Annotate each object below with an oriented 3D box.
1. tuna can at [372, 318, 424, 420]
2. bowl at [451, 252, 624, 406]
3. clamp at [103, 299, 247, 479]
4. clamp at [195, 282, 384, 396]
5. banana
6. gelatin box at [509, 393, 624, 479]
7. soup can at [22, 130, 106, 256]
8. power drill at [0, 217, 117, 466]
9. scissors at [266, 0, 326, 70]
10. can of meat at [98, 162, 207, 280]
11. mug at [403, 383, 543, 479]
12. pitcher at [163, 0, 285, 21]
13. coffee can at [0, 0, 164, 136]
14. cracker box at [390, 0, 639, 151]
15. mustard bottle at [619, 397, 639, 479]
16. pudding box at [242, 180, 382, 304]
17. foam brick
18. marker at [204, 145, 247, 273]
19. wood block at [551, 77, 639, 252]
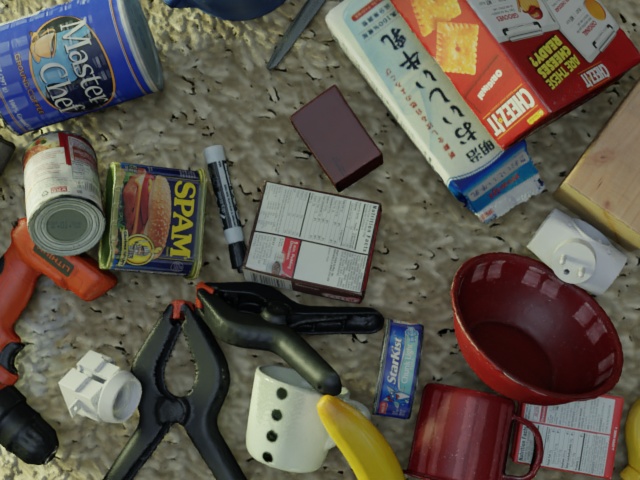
[{"bbox_3d":[0.068,0.113,0.933,0.034,0.086,0.086,9,86,3],"label":"tuna can"},{"bbox_3d":[0.175,0.087,0.916,0.162,0.161,0.055,33,131,6],"label":"bowl"},{"bbox_3d":[-0.119,0.161,0.967,0.165,0.036,0.210,7,84,14],"label":"clamp"},{"bbox_3d":[-0.036,0.081,0.939,0.171,0.120,0.039,11,116,9],"label":"clamp"},{"bbox_3d":[0.042,0.216,0.908,0.069,0.037,0.198,-6,115,2],"label":"banana"},{"bbox_3d":[0.217,0.167,0.944,0.089,0.030,0.073,9,88,5],"label":"gelatin box"},{"bbox_3d":[-0.230,-0.042,0.955,0.068,0.068,0.102,-24,42,2],"label":"soup can"},{"bbox_3d":[-0.272,0.088,0.978,0.184,0.057,0.187,38,89,6],"label":"power drill"},{"bbox_3d":[0.028,-0.239,1.000,0.096,0.016,0.202,19,88,6],"label":"scissors"},{"bbox_3d":[-0.151,-0.018,0.961,0.083,0.058,0.102,6,85,-21],"label":"can of meat"},{"bbox_3d":[0.134,0.172,0.919,0.117,0.093,0.081,8,81,24],"label":"mug"},{"bbox_3d":[-0.078,-0.277,0.897,0.145,0.243,0.149,10,93,3],"label":"pitcher"},{"bbox_3d":[-0.226,-0.164,0.972,0.140,0.103,0.103,-17,84,3],"label":"coffee can"},{"bbox_3d":[0.156,-0.200,0.919,0.163,0.072,0.214,-30,82,-40],"label":"cracker box"},{"bbox_3d":[0.322,0.159,0.922,0.096,0.058,0.191,39,90,3],"label":"mustard bottle"},{"bbox_3d":[-0.006,0.001,0.965,0.113,0.039,0.090,12,73,4],"label":"pudding box"},{"bbox_3d":[0.015,-0.091,0.971,0.053,0.051,0.078,-33,84,2],"label":"foam brick"},{"bbox_3d":[-0.085,-0.028,0.991,0.020,0.020,0.121,-14,84,3],"label":"marker"},{"bbox_3d":[0.304,-0.100,0.928,0.090,0.091,0.206,36,89,6],"label":"wood block"}]
